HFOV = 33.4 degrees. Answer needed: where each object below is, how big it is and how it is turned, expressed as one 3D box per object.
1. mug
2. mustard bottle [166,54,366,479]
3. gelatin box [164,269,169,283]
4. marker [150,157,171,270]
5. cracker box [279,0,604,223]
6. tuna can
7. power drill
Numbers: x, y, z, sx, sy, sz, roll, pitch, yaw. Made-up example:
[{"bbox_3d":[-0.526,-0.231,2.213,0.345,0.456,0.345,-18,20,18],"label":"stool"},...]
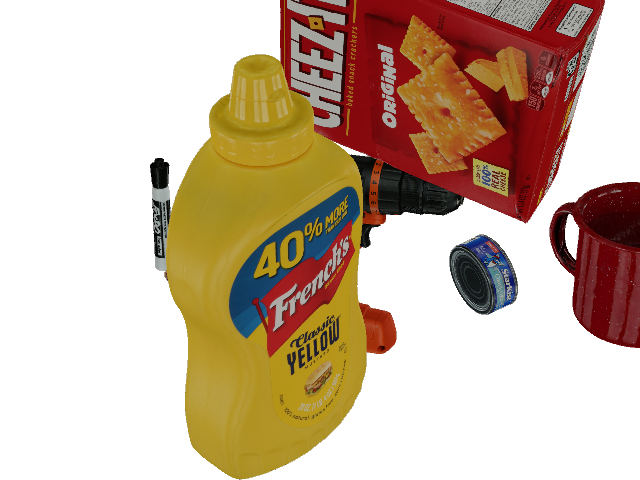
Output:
[{"bbox_3d":[0.204,0.014,0.722,0.117,0.081,0.093,26,41,38],"label":"mug"},{"bbox_3d":[-0.021,0.009,0.458,0.058,0.192,0.096,30,48,34],"label":"mustard bottle"},{"bbox_3d":[-0.067,0.010,0.831,0.089,0.030,0.073,-14,20,26],"label":"gelatin box"},{"bbox_3d":[-0.159,-0.026,1.069,0.020,0.121,0.020,1,28,-1],"label":"marker"},{"bbox_3d":[0.075,-0.123,0.762,0.214,0.072,0.164,24,-37,17],"label":"cracker box"},{"bbox_3d":[0.180,0.039,1.191,0.033,0.086,0.086,-23,8,-20],"label":"tuna can"},{"bbox_3d":[0.040,0.010,1.012,0.185,0.188,0.057,9,20,17],"label":"power drill"}]
